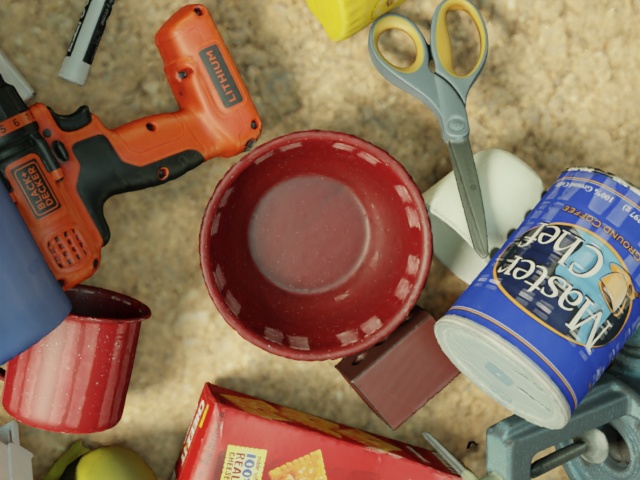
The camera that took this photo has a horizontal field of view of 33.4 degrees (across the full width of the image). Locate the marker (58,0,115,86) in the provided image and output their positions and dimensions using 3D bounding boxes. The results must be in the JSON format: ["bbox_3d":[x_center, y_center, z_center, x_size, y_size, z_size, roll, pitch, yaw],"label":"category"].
[{"bbox_3d":[-0.149,-0.165,0.729,0.020,0.020,0.121,21,91,-13],"label":"marker"}]

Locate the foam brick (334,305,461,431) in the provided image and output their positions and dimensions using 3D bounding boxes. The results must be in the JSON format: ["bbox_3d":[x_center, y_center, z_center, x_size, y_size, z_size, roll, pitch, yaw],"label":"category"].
[{"bbox_3d":[0.060,0.091,0.779,0.078,0.053,0.051,-40,101,-6],"label":"foam brick"}]

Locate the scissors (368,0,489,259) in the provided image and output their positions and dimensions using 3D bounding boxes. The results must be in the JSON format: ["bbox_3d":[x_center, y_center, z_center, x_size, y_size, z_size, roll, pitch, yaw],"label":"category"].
[{"bbox_3d":[0.075,-0.086,0.744,0.096,0.016,0.201,7,67,1],"label":"scissors"}]

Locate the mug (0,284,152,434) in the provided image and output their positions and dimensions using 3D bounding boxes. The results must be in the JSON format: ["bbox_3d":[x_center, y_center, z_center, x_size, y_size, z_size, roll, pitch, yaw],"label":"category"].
[{"bbox_3d":[-0.178,0.076,0.716,0.117,0.093,0.081,13,98,5],"label":"mug"}]

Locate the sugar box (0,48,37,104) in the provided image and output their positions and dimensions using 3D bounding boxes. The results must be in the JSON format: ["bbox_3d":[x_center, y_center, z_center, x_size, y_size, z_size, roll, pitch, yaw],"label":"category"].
[{"bbox_3d":[-0.284,-0.078,0.697,0.176,0.048,0.093,-39,102,-4],"label":"sugar box"}]

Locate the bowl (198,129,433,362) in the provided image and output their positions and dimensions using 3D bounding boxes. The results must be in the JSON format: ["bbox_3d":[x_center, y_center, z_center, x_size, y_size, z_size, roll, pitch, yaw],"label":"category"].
[{"bbox_3d":[-0.005,0.001,0.751,0.162,0.055,0.162,-1,101,-7],"label":"bowl"}]

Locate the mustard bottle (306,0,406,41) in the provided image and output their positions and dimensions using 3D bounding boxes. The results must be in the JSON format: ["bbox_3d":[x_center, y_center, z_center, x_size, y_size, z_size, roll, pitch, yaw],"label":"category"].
[{"bbox_3d":[0.080,-0.211,0.731,0.191,0.096,0.058,-32,79,-8],"label":"mustard bottle"}]

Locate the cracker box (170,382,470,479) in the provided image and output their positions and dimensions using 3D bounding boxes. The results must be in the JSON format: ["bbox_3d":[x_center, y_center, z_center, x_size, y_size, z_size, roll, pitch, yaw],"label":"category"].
[{"bbox_3d":[-0.007,0.214,0.768,0.213,0.072,0.164,20,92,-13],"label":"cracker box"}]

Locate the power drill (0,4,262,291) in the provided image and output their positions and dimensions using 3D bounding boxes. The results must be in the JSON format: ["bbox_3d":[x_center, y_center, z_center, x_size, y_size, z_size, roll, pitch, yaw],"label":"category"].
[{"bbox_3d":[-0.144,-0.084,0.691,0.187,0.057,0.184,-31,103,-25],"label":"power drill"}]

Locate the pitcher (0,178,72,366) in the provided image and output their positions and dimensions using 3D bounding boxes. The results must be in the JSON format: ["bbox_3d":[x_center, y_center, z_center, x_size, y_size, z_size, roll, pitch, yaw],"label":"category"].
[{"bbox_3d":[-0.244,-0.034,0.573,0.144,0.149,0.243,-37,111,-42],"label":"pitcher"}]

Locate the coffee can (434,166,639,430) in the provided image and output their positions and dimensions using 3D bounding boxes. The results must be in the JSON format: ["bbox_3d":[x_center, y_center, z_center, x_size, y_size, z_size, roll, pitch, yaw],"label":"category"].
[{"bbox_3d":[0.157,0.037,0.695,0.102,0.103,0.140,45,75,-12],"label":"coffee can"}]
